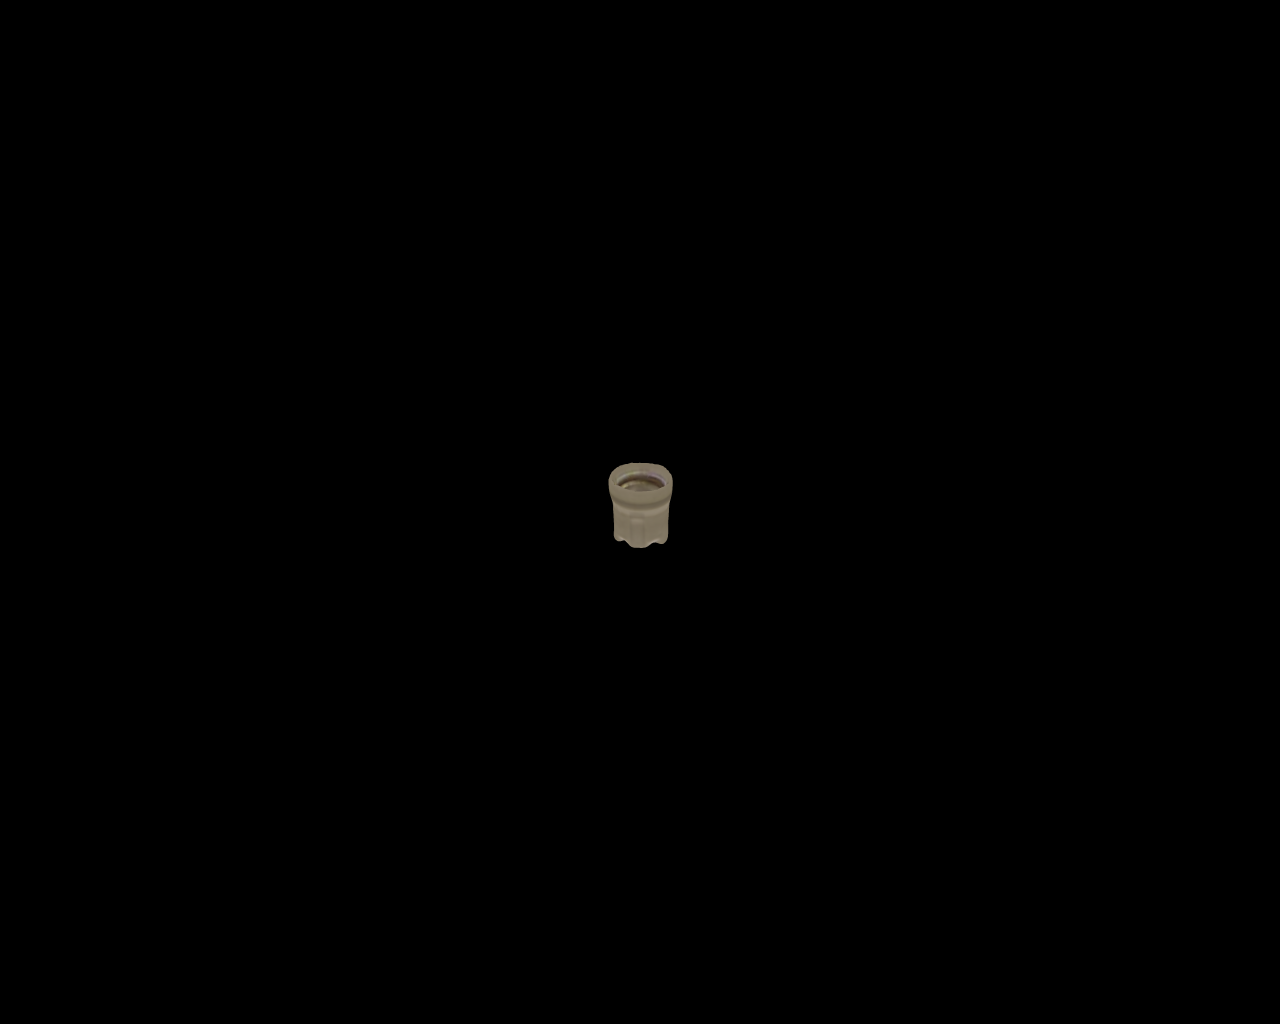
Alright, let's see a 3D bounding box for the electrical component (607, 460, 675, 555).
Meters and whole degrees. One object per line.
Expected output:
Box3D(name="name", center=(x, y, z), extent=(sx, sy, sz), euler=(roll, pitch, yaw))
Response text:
Box3D(name="electrical component", center=(0.001, -0.003, 0.650), extent=(0.040, 0.046, 0.040), euler=(0, 32, 0))
